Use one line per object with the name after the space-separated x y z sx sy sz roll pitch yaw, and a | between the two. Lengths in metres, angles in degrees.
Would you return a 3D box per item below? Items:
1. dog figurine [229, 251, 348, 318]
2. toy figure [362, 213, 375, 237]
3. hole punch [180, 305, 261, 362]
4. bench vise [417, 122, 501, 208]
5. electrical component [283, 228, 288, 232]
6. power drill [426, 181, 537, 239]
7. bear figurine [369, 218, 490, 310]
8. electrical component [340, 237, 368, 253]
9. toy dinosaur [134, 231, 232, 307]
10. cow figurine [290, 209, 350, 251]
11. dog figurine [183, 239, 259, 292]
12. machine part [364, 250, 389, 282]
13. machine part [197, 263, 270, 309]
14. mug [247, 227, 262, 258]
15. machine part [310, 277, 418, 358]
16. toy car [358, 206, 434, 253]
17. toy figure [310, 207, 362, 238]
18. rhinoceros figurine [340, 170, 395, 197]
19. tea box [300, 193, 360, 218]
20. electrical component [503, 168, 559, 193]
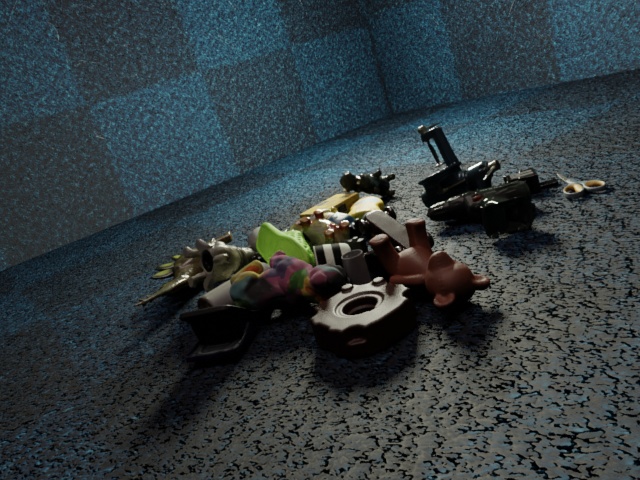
-0.054 0.097 1.038 0.191 0.108 0.219 -26 21 -28 | dog figurine
0.148 -0.032 1.325 0.058 0.064 0.155 18 11 -19 | toy figure
-0.185 0.173 0.994 0.142 0.092 0.115 -16 -14 17 | hole punch
0.327 -0.190 1.354 0.129 0.240 0.224 -25 -2 -40 | bench vise
-0.062 -0.013 1.508 0.102 0.045 0.078 -16 15 8 | electrical component
0.363 -0.063 1.179 0.232 0.086 0.207 -14 9 3 | power drill
0.186 0.042 0.924 0.120 0.131 0.196 -25 11 -14 | bear figurine
0.086 0.024 1.194 0.094 0.063 0.021 1 24 47 | electrical component
-0.335 0.076 1.421 0.199 0.105 0.471 -23 6 10 | toy dinosaur
-0.003 -0.004 1.321 0.085 0.127 0.195 -29 33 -31 | cow figurine
-0.208 0.047 1.295 0.190 0.121 0.172 -9 8 -40 | dog figurine
0.118 0.048 1.084 0.039 0.084 0.139 -46 10 -3 | machine part
-0.172 0.117 1.148 0.079 0.079 0.243 0 24 47 | machine part
-0.145 0.017 1.441 0.109 0.080 0.107 -21 25 -28 | mug
0.072 0.126 0.894 0.179 0.056 0.179 -17 18 5 | machine part
0.167 -0.009 1.189 0.089 0.053 0.202 -26 39 -20 | toy car
0.039 -0.030 1.401 0.082 0.089 0.180 -13 20 -35 | toy figure
0.148 -0.175 1.652 0.190 0.073 0.112 3 0 -40 | rhinoceros figurine
0.036 -0.078 1.575 0.098 0.068 0.169 -1 25 45 | tea box
0.516 -0.144 1.315 0.119 0.047 0.075 -14 17 20 | electrical component
